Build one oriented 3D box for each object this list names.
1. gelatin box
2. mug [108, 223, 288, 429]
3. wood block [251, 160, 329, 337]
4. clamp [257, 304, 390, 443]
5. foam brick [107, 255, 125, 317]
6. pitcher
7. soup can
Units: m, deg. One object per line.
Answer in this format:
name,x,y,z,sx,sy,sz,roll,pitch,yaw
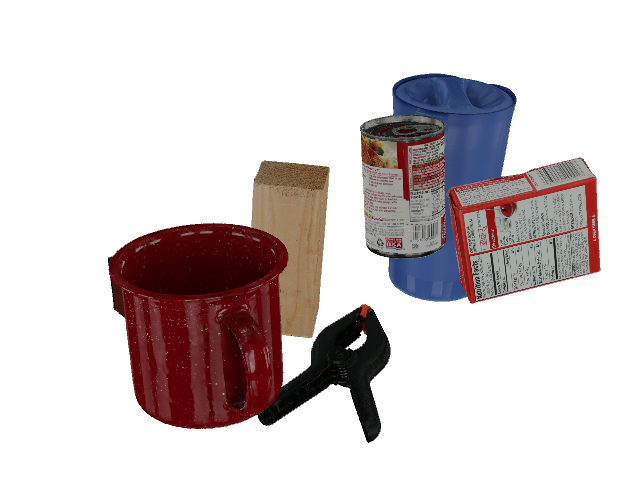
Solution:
gelatin box,0.128,-0.006,0.671,0.089,0.073,0.030,-13,34,0
mug,-0.055,0.050,0.558,0.093,0.081,0.117,-15,27,-28
wood block,-0.043,0.011,1.384,0.090,0.206,0.090,6,24,3
clamp,0.029,0.129,1.034,0.120,0.039,0.171,16,46,25
foam brick,-0.139,0.034,0.937,0.078,0.051,0.053,-20,29,-33
pitcher,0.133,-0.054,1.192,0.149,0.243,0.145,-6,28,-17
soup can,0.068,-0.044,0.866,0.068,0.102,0.068,-3,21,1
